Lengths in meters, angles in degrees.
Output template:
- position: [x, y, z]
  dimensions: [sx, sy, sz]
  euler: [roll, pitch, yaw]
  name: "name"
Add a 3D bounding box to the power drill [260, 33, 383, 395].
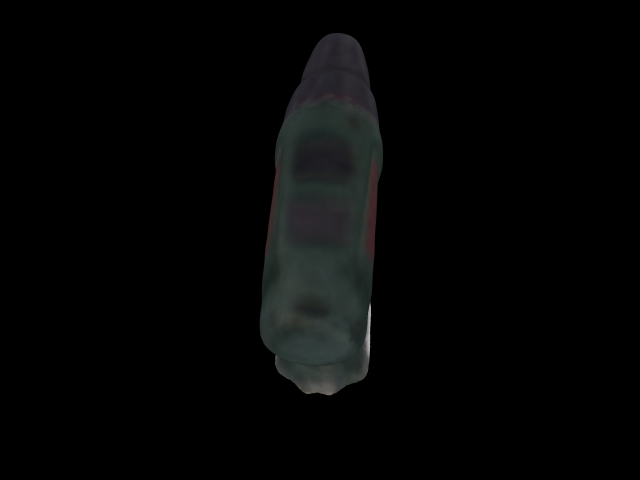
- position: [0.004, 0.001, 0.400]
  dimensions: [0.075, 0.208, 0.229]
  euler: [2, 47, 3]
  name: "power drill"
